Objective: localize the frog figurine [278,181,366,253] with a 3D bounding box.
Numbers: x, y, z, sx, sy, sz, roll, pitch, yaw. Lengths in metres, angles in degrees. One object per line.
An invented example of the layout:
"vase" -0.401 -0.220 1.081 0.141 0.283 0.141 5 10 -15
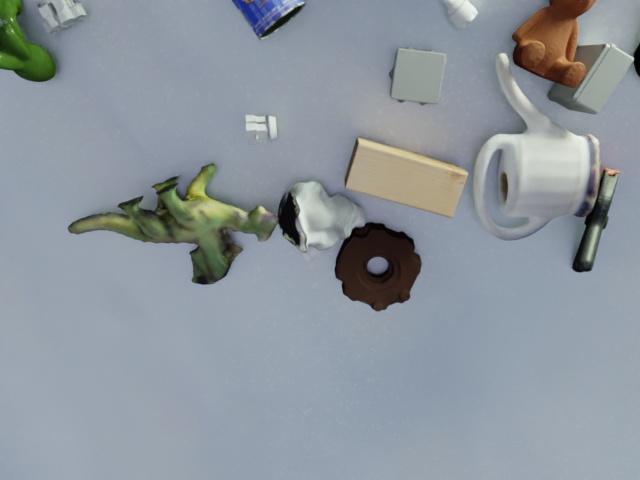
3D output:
"frog figurine" 0.003 -0.051 1.005 0.161 0.121 0.138 -17 84 -33

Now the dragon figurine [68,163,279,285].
"dragon figurine" -0.272 -0.004 1.021 0.408 0.125 0.239 -19 113 16

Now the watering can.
"watering can" 0.399 -0.159 0.940 0.224 0.106 0.342 0 111 1
